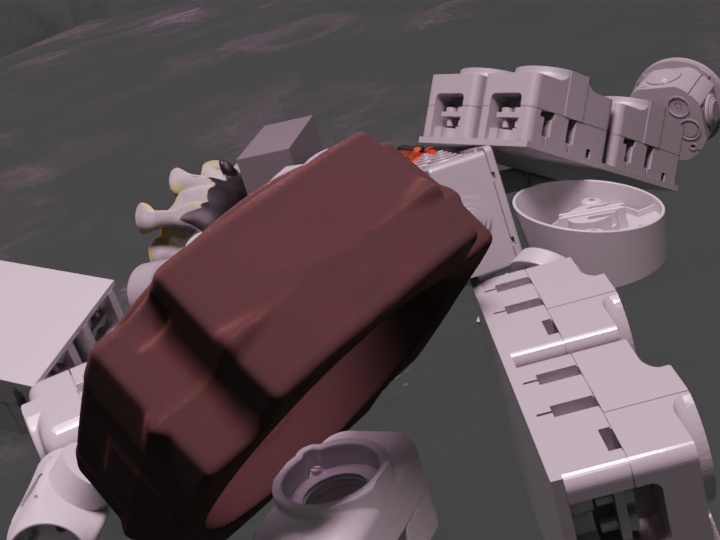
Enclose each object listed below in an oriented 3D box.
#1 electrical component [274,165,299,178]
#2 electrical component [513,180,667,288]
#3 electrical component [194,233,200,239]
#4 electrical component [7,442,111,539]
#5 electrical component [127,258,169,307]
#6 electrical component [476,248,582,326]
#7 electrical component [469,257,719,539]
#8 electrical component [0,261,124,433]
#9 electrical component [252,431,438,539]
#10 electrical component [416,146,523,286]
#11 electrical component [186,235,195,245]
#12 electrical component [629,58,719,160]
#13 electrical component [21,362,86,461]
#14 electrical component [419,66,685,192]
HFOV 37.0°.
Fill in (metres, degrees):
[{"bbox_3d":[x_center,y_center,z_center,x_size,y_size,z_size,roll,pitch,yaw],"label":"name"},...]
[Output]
[{"bbox_3d":[-0.039,-0.038,0.872,0.056,0.089,0.050,-5,24,26],"label":"electrical component"},{"bbox_3d":[0.160,-0.028,0.741,0.099,0.064,0.099,-14,22,6],"label":"electrical component"},{"bbox_3d":[-0.113,0.018,0.798,0.076,0.083,0.047,-12,22,9],"label":"electrical component"},{"bbox_3d":[-0.158,0.123,0.597,0.079,0.043,0.077,-55,15,15],"label":"electrical component"},{"bbox_3d":[-0.155,0.017,0.872,0.047,0.055,0.055,-6,23,32],"label":"electrical component"},{"bbox_3d":[0.107,0.020,0.657,0.048,0.066,0.055,9,66,47],"label":"electrical component"},{"bbox_3d":[0.102,0.077,0.471,0.060,0.105,0.186,-15,22,3],"label":"electrical component"},{"bbox_3d":[-0.279,0.051,0.797,0.186,0.060,0.105,9,45,21],"label":"electrical component"},{"bbox_3d":[-0.006,0.120,0.508,0.054,0.059,0.095,-4,25,29],"label":"electrical component"},{"bbox_3d":[0.071,-0.038,0.770,0.048,0.099,0.100,-19,6,-9],"label":"electrical component"},{"bbox_3d":[-0.127,-0.008,0.935,0.040,0.040,0.046,-26,29,-22],"label":"electrical component"},{"bbox_3d":[0.264,-0.133,0.905,0.080,0.080,0.051,1,33,37],"label":"electrical component"},{"bbox_3d":[-0.176,0.100,0.683,0.059,0.053,0.095,-23,22,-16],"label":"electrical component"},{"bbox_3d":[0.152,-0.108,0.824,0.186,0.060,0.105,9,1,-41],"label":"electrical component"}]
